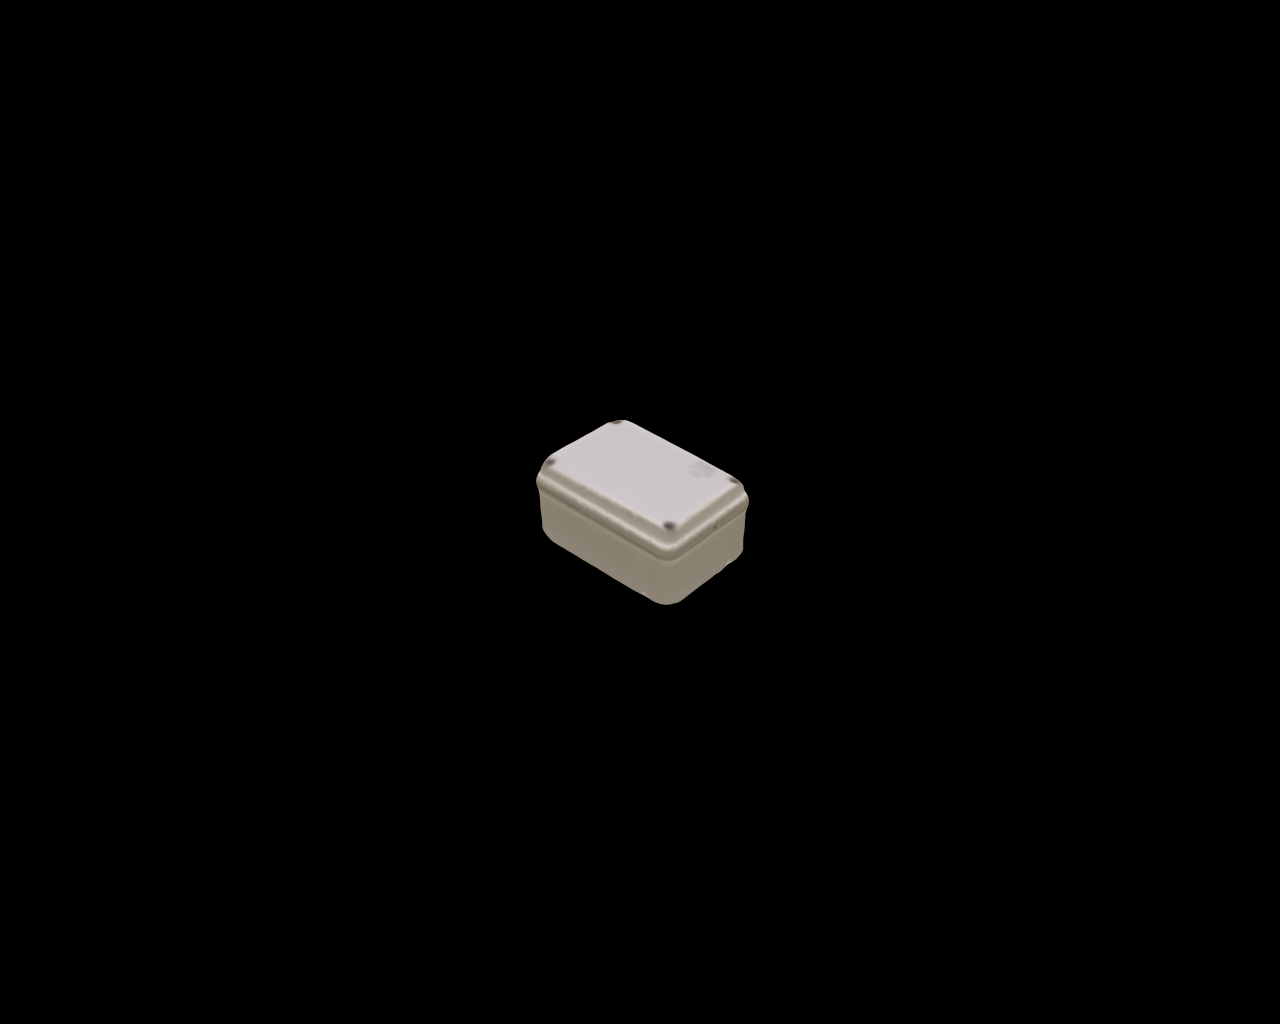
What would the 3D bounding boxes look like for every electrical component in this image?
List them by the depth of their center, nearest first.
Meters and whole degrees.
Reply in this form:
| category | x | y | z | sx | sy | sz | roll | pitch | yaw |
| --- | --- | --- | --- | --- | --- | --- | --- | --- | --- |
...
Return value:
| category | x | y | z | sx | sy | sz | roll | pitch | yaw |
| --- | --- | --- | --- | --- | --- | --- | --- | --- | --- |
| electrical component | 0.001 | -0.003 | 0.650 | 0.113 | 0.057 | 0.078 | 30 | 46 | 33 |
